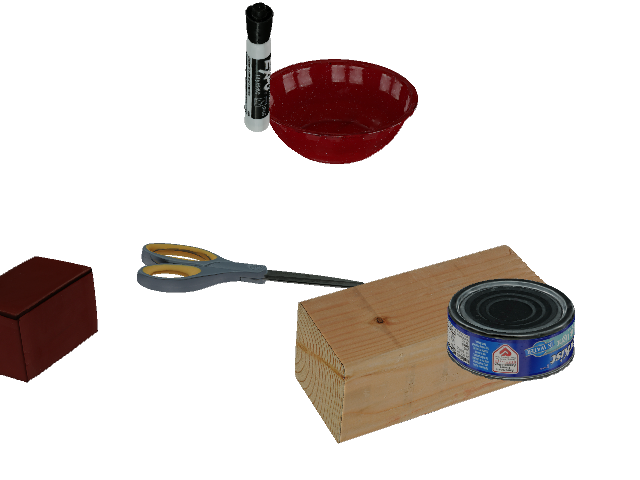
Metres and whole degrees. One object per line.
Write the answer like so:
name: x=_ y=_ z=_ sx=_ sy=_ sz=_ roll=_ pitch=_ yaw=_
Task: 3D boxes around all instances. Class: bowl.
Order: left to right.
bowl: x=0.015 y=-0.123 z=1.071 sx=0.162 sy=0.055 sz=0.162 roll=1 pitch=35 yaw=-1

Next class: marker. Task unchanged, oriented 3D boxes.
marker: x=-0.045 y=-0.123 z=0.765 sx=0.020 sy=0.020 sz=0.121 roll=0 pitch=-34 yaw=-4

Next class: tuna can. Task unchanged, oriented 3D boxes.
tuna can: x=0.128 y=0.058 z=0.717 sx=0.086 sy=0.034 sz=0.086 roll=-3 pitch=24 yaw=1

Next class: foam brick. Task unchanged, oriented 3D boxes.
foam brick: x=-0.199 y=0.052 z=0.737 sx=0.053 sy=0.051 sz=0.078 roll=11 pitch=28 yaw=27

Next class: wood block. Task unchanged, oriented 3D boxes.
wood block: x=0.090 y=0.084 z=0.915 sx=0.205 sy=0.090 sz=0.091 roll=-14 pitch=40 yaw=-21

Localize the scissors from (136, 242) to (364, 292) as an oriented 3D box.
scissors: x=-0.071 y=0.034 z=0.928 sx=0.202 sy=0.016 sz=0.096 roll=12 pitch=21 yaw=16
